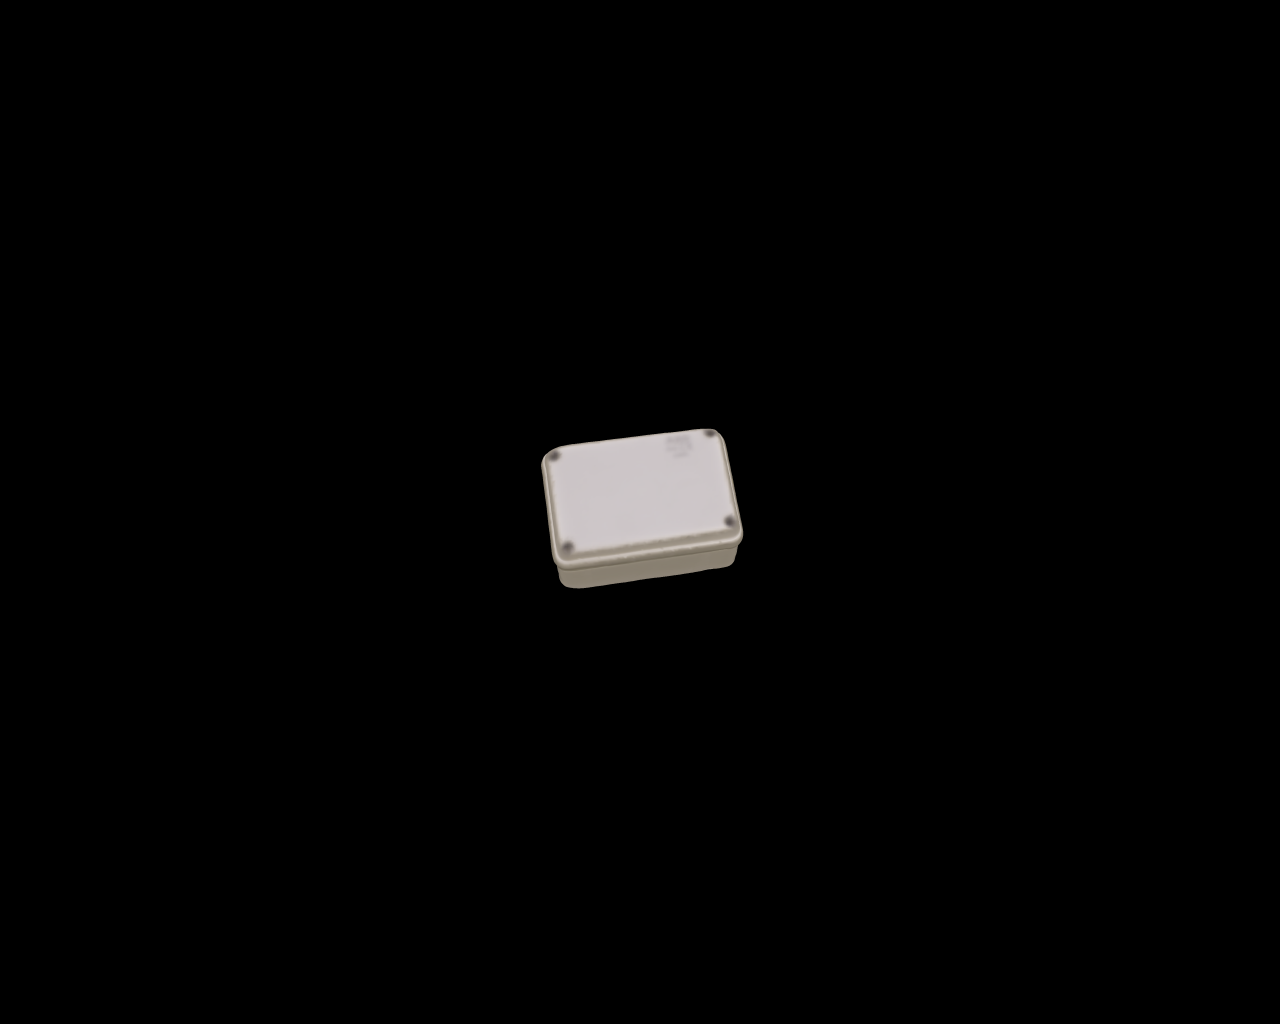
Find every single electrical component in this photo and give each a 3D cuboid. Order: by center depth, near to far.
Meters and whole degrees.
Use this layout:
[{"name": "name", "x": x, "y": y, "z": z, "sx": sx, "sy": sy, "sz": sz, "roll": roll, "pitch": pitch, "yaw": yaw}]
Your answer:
[{"name": "electrical component", "x": 0.001, "y": -0.003, "z": 0.650, "sx": 0.113, "sy": 0.078, "sz": 0.057, "roll": -8, "pitch": -23, "yaw": -3}]
